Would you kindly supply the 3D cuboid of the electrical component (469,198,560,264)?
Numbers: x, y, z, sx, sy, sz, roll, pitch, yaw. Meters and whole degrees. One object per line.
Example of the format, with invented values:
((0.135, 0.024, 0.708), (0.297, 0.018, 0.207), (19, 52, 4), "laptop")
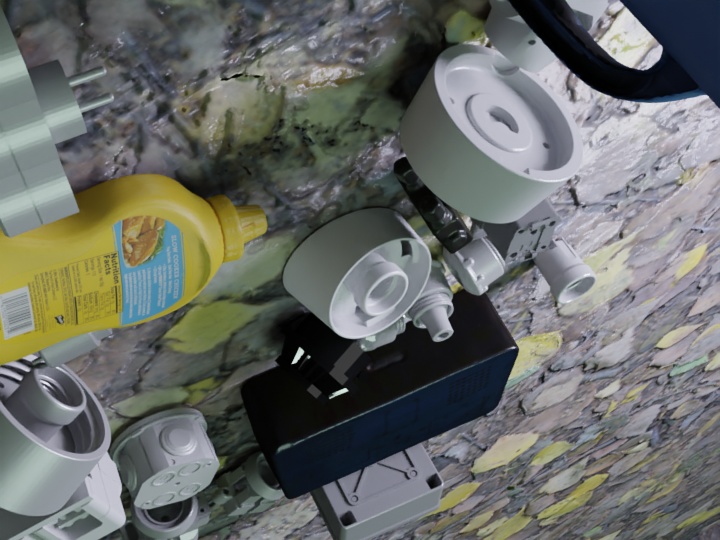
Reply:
((0.112, -0.043, 0.789), (0.042, 0.063, 0.081), (-18, 149, -18), "electrical component")

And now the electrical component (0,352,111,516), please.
((-0.206, 0.092, 0.674), (0.060, 0.108, 0.108), (-44, 149, 13), "electrical component")

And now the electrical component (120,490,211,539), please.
((-0.171, 0.214, 0.945), (0.078, 0.058, 0.057), (-18, 152, -19), "electrical component")

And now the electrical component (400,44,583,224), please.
((0.075, -0.078, 0.661), (0.108, 0.108, 0.060), (-4, 148, -38), "electrical component")

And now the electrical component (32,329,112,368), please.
((-0.172, 0.030, 0.670), (0.078, 0.040, 0.040), (-26, 151, -7), "electrical component")

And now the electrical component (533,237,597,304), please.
((0.176, 0.000, 0.932), (0.040, 0.046, 0.040), (-22, 150, -14), "electrical component")

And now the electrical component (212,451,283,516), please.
((-0.096, 0.198, 1.001), (0.066, 0.048, 0.055), (5, 143, -46), "electrical component")

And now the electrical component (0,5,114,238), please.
((-0.153, -0.076, 0.508), (0.074, 0.052, 0.138), (-23, 151, -14), "electrical component")

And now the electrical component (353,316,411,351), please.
((0.020, 0.042, 0.871), (0.061, 0.035, 0.035), (-18, 149, -26), "electrical component")

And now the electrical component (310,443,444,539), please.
((0.007, 0.191, 1.017), (0.109, 0.108, 0.056), (-20, 147, -18), "electrical component")

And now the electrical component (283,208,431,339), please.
((0.000, 0.000, 0.780), (0.099, 0.064, 0.099), (-26, 141, -24), "electrical component")

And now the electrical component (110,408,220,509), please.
((-0.156, 0.151, 0.865), (0.080, 0.051, 0.080), (-22, 150, -14), "electrical component")

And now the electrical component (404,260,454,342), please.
((0.053, 0.026, 0.844), (0.048, 0.062, 0.048), (-17, 150, -10), "electrical component")

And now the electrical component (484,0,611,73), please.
((0.100, -0.159, 0.616), (0.079, 0.043, 0.077), (3, 137, -45), "electrical component")

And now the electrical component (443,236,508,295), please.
((0.100, -0.014, 0.846), (0.062, 0.048, 0.048), (-35, 151, -3), "electrical component")

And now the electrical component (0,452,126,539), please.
((-0.250, 0.168, 0.757), (0.150, 0.089, 0.061), (-28, 144, 1), "electrical component")
